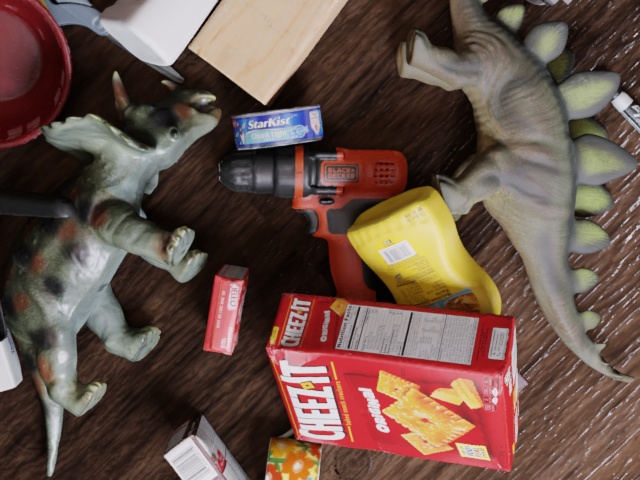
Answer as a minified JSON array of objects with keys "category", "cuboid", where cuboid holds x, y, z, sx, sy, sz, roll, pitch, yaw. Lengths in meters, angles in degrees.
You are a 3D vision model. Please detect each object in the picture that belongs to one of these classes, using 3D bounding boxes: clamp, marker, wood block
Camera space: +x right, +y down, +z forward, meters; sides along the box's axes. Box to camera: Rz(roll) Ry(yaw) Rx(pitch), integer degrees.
[{"category":"clamp","cuboid":[-0.315,-0.032,0.982,0.210,0.036,0.165,49,114,15]},{"category":"marker","cuboid":[0.314,-0.119,1.051,0.121,0.020,0.020,45,94,-4]},{"category":"wood block","cuboid":[-0.024,-0.235,1.000,0.090,0.091,0.206,36,95,-4]}]

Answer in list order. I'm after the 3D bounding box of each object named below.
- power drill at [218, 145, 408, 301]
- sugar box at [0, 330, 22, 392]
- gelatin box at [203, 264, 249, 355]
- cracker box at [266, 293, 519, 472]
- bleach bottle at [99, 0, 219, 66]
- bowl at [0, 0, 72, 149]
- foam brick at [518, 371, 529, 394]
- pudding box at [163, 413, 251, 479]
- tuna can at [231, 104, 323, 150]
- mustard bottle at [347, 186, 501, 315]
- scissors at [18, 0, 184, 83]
[{"category":"power drill","cuboid":[-0.007,0.001,1.041,0.184,0.057,0.188,0,96,-1]},{"category":"sugar box","cuboid":[-0.393,0.123,1.057,0.176,0.048,0.093,-15,96,-3]},{"category":"gelatin box","cuboid":[-0.089,0.066,1.031,0.030,0.089,0.073,10,95,-2]},{"category":"cracker box","cuboid":[0.071,0.133,0.978,0.214,0.072,0.164,5,140,16]},{"category":"bleach bottle","cuboid":[-0.097,-0.279,0.997,0.068,0.103,0.251,41,82,-30]},{"category":"bowl","cuboid":[-0.313,-0.170,1.011,0.162,0.055,0.162,-1,110,-3]},{"category":"foam brick","cuboid":[0.159,0.127,1.059,0.053,0.051,0.078,-45,94,3]},{"category":"pudding box","cuboid":[-0.103,0.233,1.049,0.039,0.090,0.113,-34,95,1]},{"category":"tuna can","cuboid":[-0.040,-0.108,1.016,0.086,0.086,0.034,-7,97,0]},{"category":"mustard bottle","cuboid":[0.112,0.047,0.989,0.096,0.058,0.191,-23,107,37]},{"category":"scissors","cuboid":[-0.232,-0.203,1.039,0.096,0.016,0.201,-39,95,5]}]
